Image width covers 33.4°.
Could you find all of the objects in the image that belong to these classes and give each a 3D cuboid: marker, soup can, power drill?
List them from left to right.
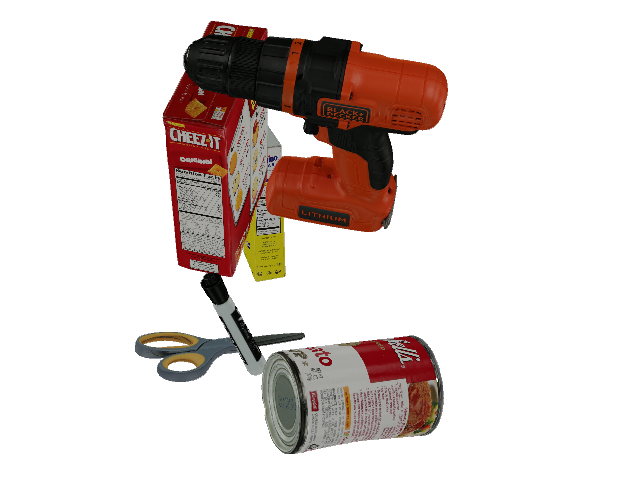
[{"bbox_3d":[-0.075,0.073,0.933,0.020,0.121,0.020,-14,40,12],"label":"marker"},{"bbox_3d":[-0.006,-0.079,0.798,0.184,0.057,0.188,11,-26,5],"label":"power drill"},{"bbox_3d":[0.020,0.101,0.702,0.102,0.068,0.069,-4,2,-25],"label":"soup can"}]

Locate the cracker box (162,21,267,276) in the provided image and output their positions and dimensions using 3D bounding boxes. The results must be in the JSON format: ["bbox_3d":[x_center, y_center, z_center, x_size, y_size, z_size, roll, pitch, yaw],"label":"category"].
[{"bbox_3d":[-0.106,-0.094,1.120,0.072,0.164,0.214,10,-43,7],"label":"cracker box"}]

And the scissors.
[{"bbox_3d":[-0.104,0.127,1.186,0.201,0.016,0.096,3,26,-16],"label":"scissors"}]

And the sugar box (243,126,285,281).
[{"bbox_3d":[-0.074,-0.048,1.324,0.048,0.176,0.093,-9,25,-11],"label":"sugar box"}]
